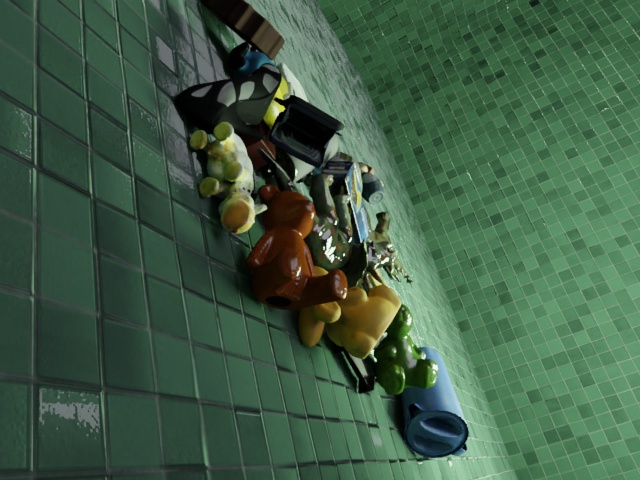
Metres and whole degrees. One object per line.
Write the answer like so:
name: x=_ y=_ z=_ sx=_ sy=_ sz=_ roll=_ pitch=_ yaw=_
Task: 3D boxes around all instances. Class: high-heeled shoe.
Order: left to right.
high-heeled shoe: x=-0.144 y=-0.242 z=0.862 sx=0.145 sy=0.086 sz=0.249 roll=23 pitch=38 yaw=-21

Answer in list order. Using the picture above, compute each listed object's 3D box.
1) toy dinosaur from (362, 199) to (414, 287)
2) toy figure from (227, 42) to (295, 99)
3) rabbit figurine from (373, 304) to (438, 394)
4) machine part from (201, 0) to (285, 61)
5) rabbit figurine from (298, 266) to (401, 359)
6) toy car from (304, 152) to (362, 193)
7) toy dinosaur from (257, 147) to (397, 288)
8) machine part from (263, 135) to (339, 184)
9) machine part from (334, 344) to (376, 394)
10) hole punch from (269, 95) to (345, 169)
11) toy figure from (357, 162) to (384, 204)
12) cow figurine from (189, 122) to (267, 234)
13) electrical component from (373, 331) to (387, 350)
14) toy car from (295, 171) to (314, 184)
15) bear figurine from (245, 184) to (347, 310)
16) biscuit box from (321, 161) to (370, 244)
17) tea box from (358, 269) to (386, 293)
toy dinosaur: x=0.143 y=0.024 z=1.406 sx=0.471 sy=0.105 sz=0.198 roll=22 pitch=53 yaw=-54
toy figure: x=-0.118 y=-0.324 z=1.096 sx=0.089 sy=0.082 sz=0.180 roll=34 pitch=0 yaw=41
rabbit figurine: x=0.165 y=0.208 z=1.109 sx=0.159 sy=0.121 sz=0.170 roll=-150 pitch=-124 yaw=-77
machine part: x=-0.151 y=-0.440 z=1.083 sx=0.179 sy=0.056 sz=0.179 roll=39 pitch=8 yaw=-7
rabbit figurine: x=0.024 y=0.117 z=0.884 sx=0.173 sy=0.122 sz=0.162 roll=42 pitch=33 yaw=10
toy car: x=0.040 y=-0.153 z=1.251 sx=0.161 sy=0.103 sz=0.109 roll=33 pitch=26 yaw=-11
toy dinosaur: x=0.000 y=-0.006 z=0.972 sx=0.404 sy=0.131 sz=0.192 roll=25 pitch=47 yaw=-55
machine part: x=-0.035 y=-0.167 z=1.040 sx=0.243 sy=0.079 sz=0.079 roll=-41 pitch=108 yaw=-48
machine part: x=0.058 y=0.210 z=0.974 sx=0.138 sy=0.039 sz=0.084 roll=63 pitch=11 yaw=-5
hole punch: x=-0.029 y=-0.190 z=0.954 sx=0.142 sy=0.092 sz=0.116 roll=25 pitch=6 yaw=-12
toy figure: x=0.114 y=-0.150 z=1.340 sx=0.064 sy=0.057 sz=0.155 roll=5 pitch=39 yaw=-27
cow figurine: x=-0.122 y=-0.076 z=0.761 sx=0.098 sy=0.068 sz=0.167 roll=44 pitch=27 yaw=-66
electrical component: x=0.070 y=0.155 z=1.055 sx=0.119 sy=0.048 sz=0.074 roll=40 pitch=-2 yaw=32
toy car: x=-0.047 y=-0.186 z=1.171 sx=0.073 sy=0.056 sz=0.202 roll=53 pitch=23 yaw=-21
bear figurine: x=-0.033 y=-0.002 z=0.775 sx=0.120 sy=0.132 sz=0.196 roll=29 pitch=55 yaw=-29
biscuit box: x=0.054 y=-0.067 z=1.121 sx=0.202 sy=0.063 sz=0.059 roll=72 pitch=33 yaw=-41
tea box: x=0.102 y=0.096 z=1.222 sx=0.169 sy=0.068 sz=0.098 roll=64 pitch=16 yaw=-12
